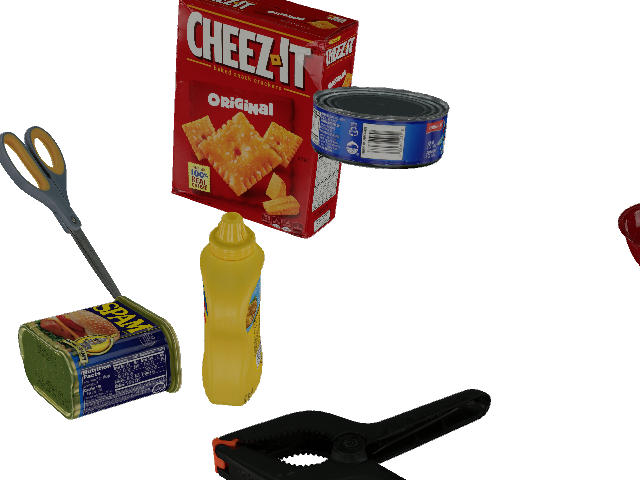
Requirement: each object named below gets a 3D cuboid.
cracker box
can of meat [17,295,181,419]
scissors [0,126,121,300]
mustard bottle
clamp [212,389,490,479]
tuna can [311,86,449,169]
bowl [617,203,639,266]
[{"bbox_3d":[-0.060,-0.125,1.043,0.164,0.214,0.072,20,34,21],"label":"cracker box"},{"bbox_3d":[-0.164,0.085,0.784,0.083,0.057,0.102,-14,21,-34],"label":"can of meat"},{"bbox_3d":[-0.250,-0.034,1.068,0.016,0.201,0.096,-26,27,22],"label":"scissors"},{"bbox_3d":[-0.081,0.056,0.985,0.058,0.192,0.096,6,38,3],"label":"mustard bottle"},{"bbox_3d":[0.029,0.154,0.773,0.210,0.036,0.164,4,28,13],"label":"clamp"},{"bbox_3d":[0.037,-0.072,0.671,0.086,0.034,0.086,4,19,-1],"label":"tuna can"},{"bbox_3d":[0.401,0.011,1.150,0.162,0.055,0.162,-1,26,0],"label":"bowl"}]
